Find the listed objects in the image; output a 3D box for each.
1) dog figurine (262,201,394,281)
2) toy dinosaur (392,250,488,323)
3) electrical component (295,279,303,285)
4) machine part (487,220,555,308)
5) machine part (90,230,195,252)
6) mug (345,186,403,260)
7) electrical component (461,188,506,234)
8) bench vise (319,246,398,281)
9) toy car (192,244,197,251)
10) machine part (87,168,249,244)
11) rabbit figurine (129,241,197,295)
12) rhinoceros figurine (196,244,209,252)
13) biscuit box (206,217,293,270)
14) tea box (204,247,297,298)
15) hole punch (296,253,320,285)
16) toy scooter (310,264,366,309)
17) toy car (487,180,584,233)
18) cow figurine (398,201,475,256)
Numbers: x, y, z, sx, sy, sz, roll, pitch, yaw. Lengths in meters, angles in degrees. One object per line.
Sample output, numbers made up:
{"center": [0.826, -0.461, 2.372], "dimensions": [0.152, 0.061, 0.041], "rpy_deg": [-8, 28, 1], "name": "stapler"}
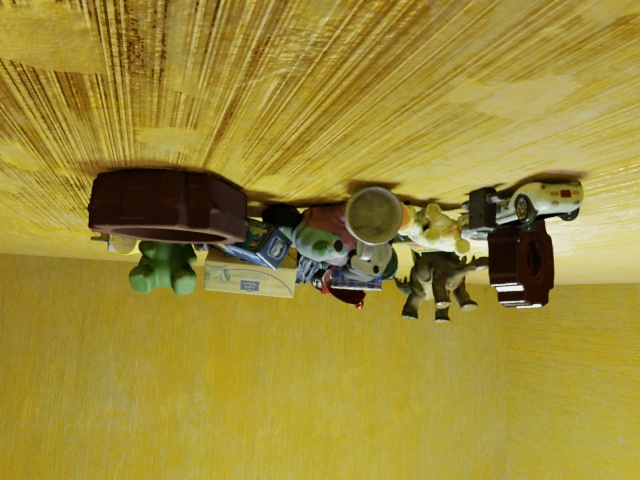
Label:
{"center": [-0.002, -0.003, 0.967], "dimensions": [0.219, 0.108, 0.191], "rpy_deg": [2, 155, 47], "name": "dog figurine"}
{"center": [0.252, 0.086, 1.214], "dimensions": [0.105, 0.198, 0.471], "rpy_deg": [14, 161, -14], "name": "toy dinosaur"}
{"center": [-0.071, 0.040, 1.272], "dimensions": [0.115, 0.134, 0.058], "rpy_deg": [-5, 169, 40], "name": "electrical component"}
{"center": [0.343, 0.032, 0.907], "dimensions": [0.056, 0.179, 0.179], "rpy_deg": [-6, 169, 42], "name": "machine part"}
{"center": [-0.412, -0.005, 1.273], "dimensions": [0.243, 0.079, 0.079], "rpy_deg": [4, 173, -22], "name": "machine part"}
{"center": [0.074, -0.027, 0.807], "dimensions": [0.081, 0.109, 0.107], "rpy_deg": [3, -174, -4], "name": "mug"}
{"center": [0.232, -0.040, 0.769], "dimensions": [0.021, 0.063, 0.094], "rpy_deg": [5, 172, -17], "name": "electrical component"}
{"center": [0.098, 0.036, 1.294], "dimensions": [0.224, 0.129, 0.240], "rpy_deg": [13, 151, -7], "name": "bench vise"}
{"center": [-0.252, -0.015, 1.218], "dimensions": [0.089, 0.053, 0.202], "rpy_deg": [-12, 175, -9], "name": "toy car"}
{"center": [-0.224, -0.047, 0.813], "dimensions": [0.201, 0.087, 0.201], "rpy_deg": [0, 171, 15], "name": "machine part"}
{"center": [-0.283, -0.002, 1.022], "dimensions": [0.121, 0.170, 0.159], "rpy_deg": [8, -146, -3], "name": "rabbit figurine"}
{"center": [-0.156, 0.001, 1.097], "dimensions": [0.190, 0.111, 0.073], "rpy_deg": [-9, -146, -2], "name": "rhinoceros figurine"}
{"center": [-0.143, -0.007, 0.939], "dimensions": [0.203, 0.059, 0.062], "rpy_deg": [15, 157, 41], "name": "biscuit box"}
{"center": [-0.131, 0.052, 1.029], "dimensions": [0.170, 0.068, 0.098], "rpy_deg": [6, -156, -7], "name": "tea box"}
{"center": [-0.025, 0.026, 1.141], "dimensions": [0.092, 0.116, 0.142], "rpy_deg": [0, 150, -17], "name": "hole punch"}
{"center": [0.060, 0.084, 1.194], "dimensions": [0.075, 0.135, 0.183], "rpy_deg": [-40, 166, -41], "name": "toy scooter"}
{"center": [0.291, -0.044, 0.755], "dimensions": [0.074, 0.056, 0.201], "rpy_deg": [-3, 175, -5], "name": "toy car"}
{"center": [0.168, -0.025, 0.893], "dimensions": [0.167, 0.068, 0.098], "rpy_deg": [16, 176, -24], "name": "cow figurine"}
